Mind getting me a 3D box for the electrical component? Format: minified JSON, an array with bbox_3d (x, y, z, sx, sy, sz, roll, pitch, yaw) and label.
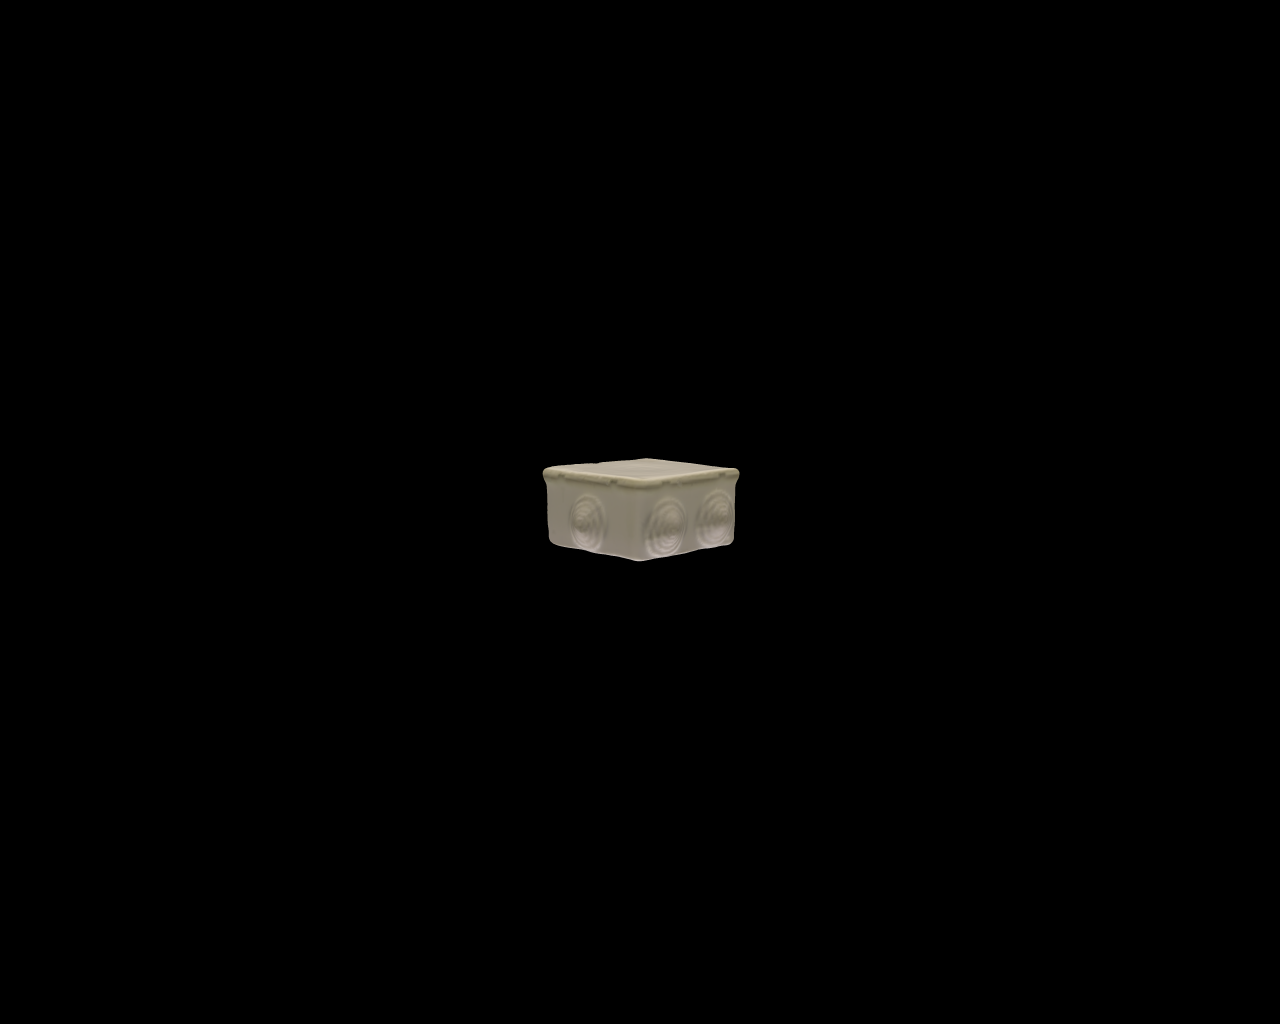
[{"bbox_3d":[0.001,-0.003,0.650,0.100,0.048,0.100,-8,12,-43],"label":"electrical component"}]
